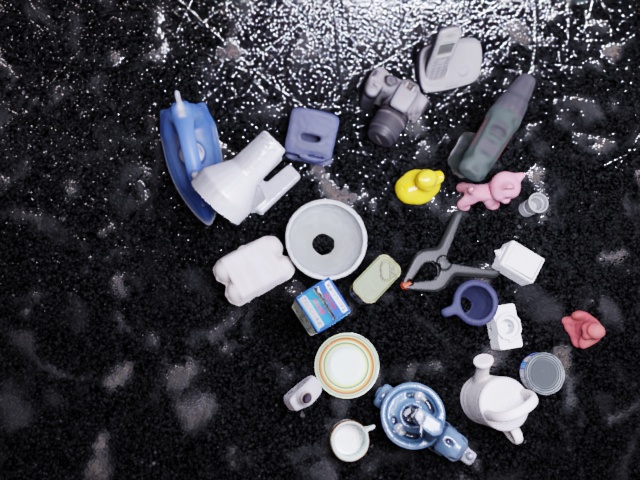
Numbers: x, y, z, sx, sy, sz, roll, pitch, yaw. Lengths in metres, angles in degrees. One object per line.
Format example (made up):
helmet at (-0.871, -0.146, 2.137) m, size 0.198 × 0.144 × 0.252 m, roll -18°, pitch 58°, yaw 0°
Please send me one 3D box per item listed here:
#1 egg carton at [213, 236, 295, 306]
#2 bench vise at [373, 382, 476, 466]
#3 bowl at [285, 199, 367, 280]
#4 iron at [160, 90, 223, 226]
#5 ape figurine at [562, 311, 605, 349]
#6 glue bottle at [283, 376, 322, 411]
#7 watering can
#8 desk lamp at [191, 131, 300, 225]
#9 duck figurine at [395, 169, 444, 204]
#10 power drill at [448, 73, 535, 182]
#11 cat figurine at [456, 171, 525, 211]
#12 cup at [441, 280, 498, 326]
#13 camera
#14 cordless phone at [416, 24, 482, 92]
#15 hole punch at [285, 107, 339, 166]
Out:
egg carton at (-0.134, 0.060, 1.157) m, size 0.150 × 0.069 × 0.107 m, roll -30°, pitch 84°, yaw -10°
bench vise at (0.211, 0.339, 1.063) m, size 0.207 × 0.219 × 0.121 m, roll 18°, pitch 78°, yaw -2°
bowl at (0.011, 0.004, 1.179) m, size 0.167 × 0.074 × 0.167 m, roll 1°, pitch 79°, yaw -5°
iron at (-0.254, -0.166, 1.150) m, size 0.119 × 0.141 × 0.258 m, roll -14°, pitch 81°, yaw -8°
ape figurine at (0.557, 0.188, 1.191) m, size 0.076 × 0.092 × 0.078 m, roll 18°, pitch 78°, yaw -2°
glue bottle at (-0.029, 0.292, 1.072) m, size 0.078 × 0.173 × 0.037 m, roll -35°, pitch 84°, yaw -10°
watering can at (0.341, 0.306, 1.096) m, size 0.173 × 0.194 × 0.101 m, roll 43°, pitch 79°, yaw 3°
desk lamp at (-0.139, -0.121, 1.116) m, size 0.118 × 0.213 × 0.203 m, roll 44°, pitch 79°, yaw 4°
duck figurine at (0.215, -0.121, 1.217) m, size 0.104 × 0.086 × 0.077 m, roll -16°, pitch 81°, yaw -8°
power drill at (0.344, -0.213, 1.185) m, size 0.075 × 0.208 × 0.230 m, roll 30°, pitch 78°, yaw 1°
cat figurine at (0.365, -0.108, 1.214) m, size 0.128 × 0.117 × 0.067 m, roll -5°, pitch 80°, yaw -6°
cup at (0.294, 0.136, 1.173) m, size 0.118 × 0.095 × 0.092 m, roll -18°, pitch 82°, yaw -8°
camera at (0.146, -0.282, 1.232) m, size 0.143 × 0.100 × 0.137 m, roll 30°, pitch 78°, yaw 1°
cordless phone at (0.290, -0.401, 1.226) m, size 0.147 × 0.185 × 0.094 m, roll -16°, pitch 81°, yaw -8°
hole punch at (-0.016, -0.217, 1.209) m, size 0.108 × 0.091 × 0.101 m, roll 10°, pitch 79°, yaw -3°
